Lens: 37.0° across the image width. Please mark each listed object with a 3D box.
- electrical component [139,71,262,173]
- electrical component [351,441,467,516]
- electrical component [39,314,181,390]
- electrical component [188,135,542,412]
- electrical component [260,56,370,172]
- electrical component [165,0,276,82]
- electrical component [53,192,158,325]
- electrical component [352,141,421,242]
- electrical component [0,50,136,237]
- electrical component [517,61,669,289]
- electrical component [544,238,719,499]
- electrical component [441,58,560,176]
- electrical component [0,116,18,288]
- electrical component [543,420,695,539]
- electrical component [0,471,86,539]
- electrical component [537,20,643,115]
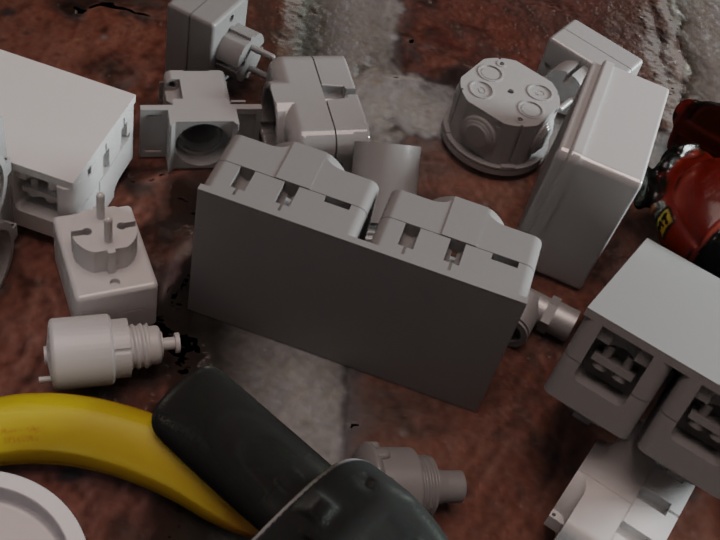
[{"bbox_3d":[-0.111,-0.103,0.736,0.081,0.042,0.063,-3,47,-16],"label":"electrical component"},{"bbox_3d":[0.026,0.116,0.578,0.062,0.048,0.048,3,49,-18],"label":"electrical component"},{"bbox_3d":[-0.141,0.044,0.603,0.078,0.040,0.040,-5,51,-17],"label":"electrical component"},{"bbox_3d":[0.000,0.000,0.629,0.186,0.105,0.060,19,49,4],"label":"electrical component"},{"bbox_3d":[-0.035,-0.102,0.743,0.059,0.053,0.095,-4,51,-16],"label":"electrical component"},{"bbox_3d":[-0.095,-0.160,0.771,0.077,0.065,0.047,27,50,11],"label":"electrical component"},{"bbox_3d":[-0.148,-0.011,0.624,0.047,0.076,0.065,-11,53,-21],"label":"electrical component"},{"bbox_3d":[0.014,-0.041,0.694,0.043,0.081,0.043,5,6,-1],"label":"electrical component"},{"bbox_3d":[-0.230,-0.085,0.679,0.150,0.061,0.089,19,49,3],"label":"electrical component"},{"bbox_3d":[0.152,-0.063,0.716,0.056,0.108,0.108,24,49,5],"label":"electrical component"},{"bbox_3d":[0.181,0.050,0.615,0.105,0.060,0.186,32,23,14],"label":"electrical component"},{"bbox_3d":[0.103,-0.111,0.784,0.080,0.051,0.080,7,49,-8],"label":"electrical component"},{"bbox_3d":[-0.246,0.007,0.568,0.060,0.105,0.186,17,49,1],"label":"electrical component"},{"bbox_3d":[0.140,0.130,0.587,0.056,0.050,0.089,33,51,15],"label":"electrical component"},{"bbox_3d":[-0.178,0.153,0.488,0.108,0.060,0.108,7,49,-8],"label":"electrical component"},{"bbox_3d":[0.166,-0.145,0.829,0.066,0.047,0.077,37,52,18],"label":"electrical component"}]
